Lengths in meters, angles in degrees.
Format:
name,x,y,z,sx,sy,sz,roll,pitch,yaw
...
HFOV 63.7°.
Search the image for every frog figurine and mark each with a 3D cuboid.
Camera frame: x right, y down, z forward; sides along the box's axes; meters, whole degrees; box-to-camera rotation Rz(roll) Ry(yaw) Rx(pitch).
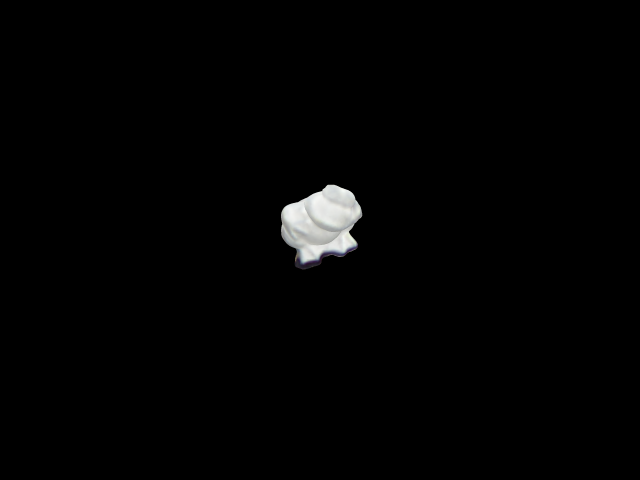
name,x,y,z,sx,sy,sz,roll,pitch,yaw
frog figurine,0.003,-0.043,0.850,0.137,0.126,0.155,-2,-42,-2
